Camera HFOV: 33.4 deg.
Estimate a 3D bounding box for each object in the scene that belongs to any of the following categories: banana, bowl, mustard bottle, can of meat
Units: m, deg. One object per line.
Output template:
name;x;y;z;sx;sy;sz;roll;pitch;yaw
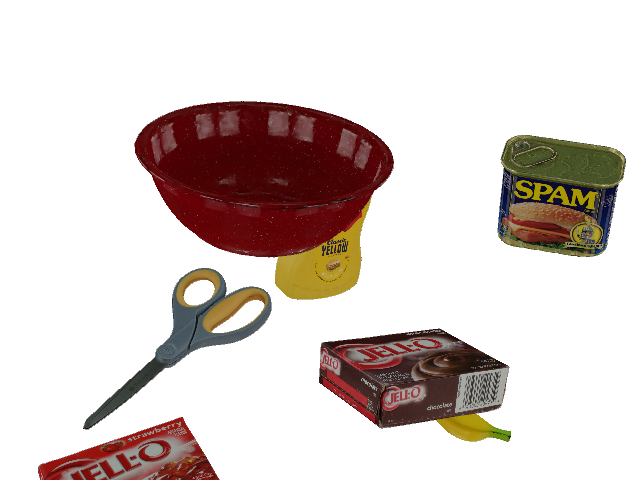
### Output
banana;0.158;0.189;1.276;0.069;0.037;0.198;10;21;-18
bowl;-0.036;-0.035;0.677;0.162;0.055;0.162;4;28;-2
mustard bottle;0.008;-0.033;1.134;0.096;0.192;0.058;-9;32;-30
can of meat;0.205;-0.037;0.925;0.102;0.084;0.057;10;41;14

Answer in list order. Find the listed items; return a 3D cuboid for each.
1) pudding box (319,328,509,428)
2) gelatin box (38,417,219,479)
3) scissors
pudding box;0.068;0.100;0.794;0.113;0.039;0.090;-2;16;-30
gelatin box;-0.105;0.140;0.593;0.089;0.030;0.073;-15;28;-20
scissors;-0.134;0.082;0.911;0.201;0.016;0.096;-27;51;-28
